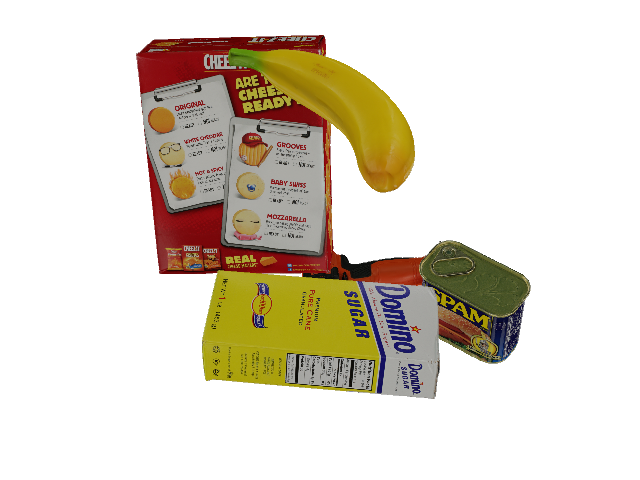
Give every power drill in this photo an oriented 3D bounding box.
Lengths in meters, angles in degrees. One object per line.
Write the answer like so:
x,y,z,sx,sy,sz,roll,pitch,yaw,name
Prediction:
0.068,0.058,1.230,0.187,0.057,0.184,-2,28,0,power drill

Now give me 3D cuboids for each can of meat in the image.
0.143,0.061,1.014,0.102,0.084,0.057,28,56,25,can of meat

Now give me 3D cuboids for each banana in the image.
0.013,-0.079,0.671,0.069,0.037,0.198,-17,36,-24,banana

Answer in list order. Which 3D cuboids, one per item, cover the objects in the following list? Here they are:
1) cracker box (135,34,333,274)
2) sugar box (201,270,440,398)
-0.073,-0.077,0.984,0.164,0.214,0.072,-1,23,5,cracker box
0.002,0.070,0.821,0.176,0.048,0.093,2,36,2,sugar box
